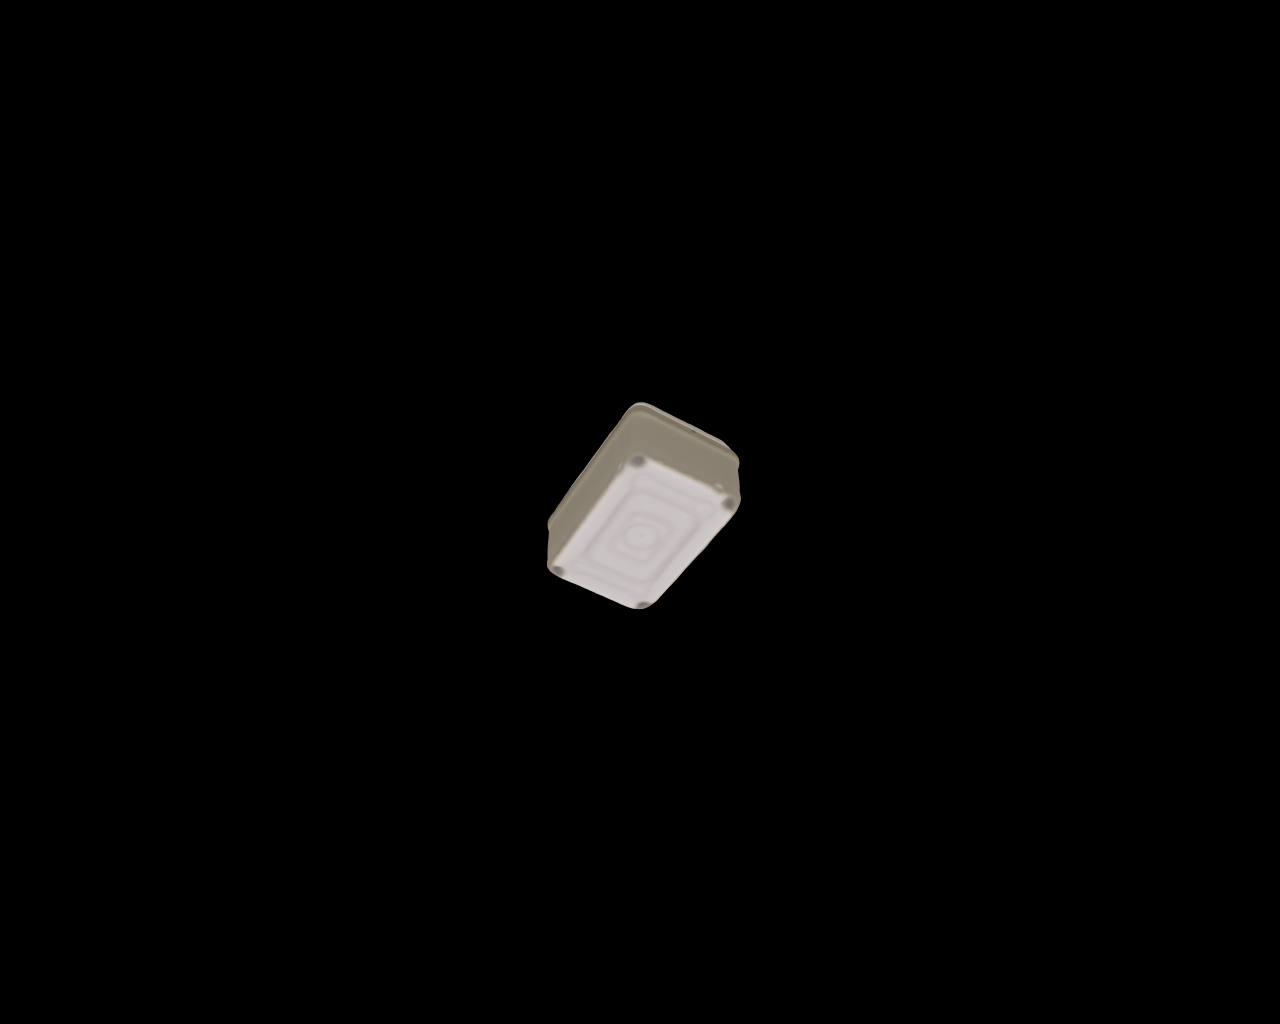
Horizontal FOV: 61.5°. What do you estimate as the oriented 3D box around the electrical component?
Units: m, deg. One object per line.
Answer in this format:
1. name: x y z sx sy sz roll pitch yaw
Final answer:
1. electrical component: 0.001 -0.003 0.650 0.078 0.057 0.113 25 -54 -20
